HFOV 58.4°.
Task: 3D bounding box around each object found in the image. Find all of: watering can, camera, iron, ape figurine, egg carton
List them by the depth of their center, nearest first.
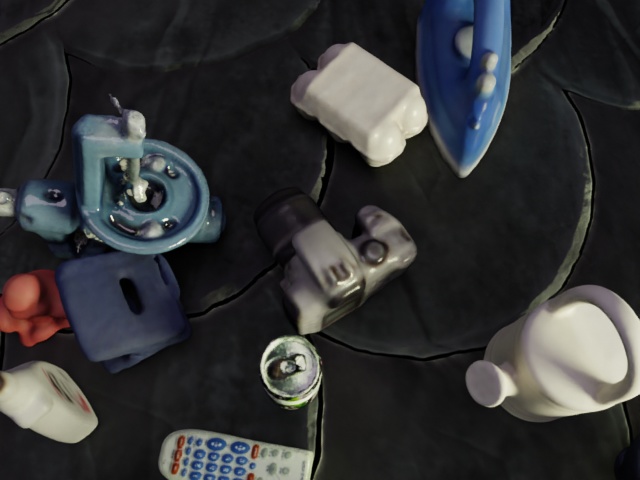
[{"bbox_3d":[0.213,0.104,0.497,0.173,0.194,0.101,-37,74,-15],"label":"watering can"},{"bbox_3d":[-0.275,0.059,0.549,0.078,0.092,0.076,10,68,2],"label":"ape figurine"},{"bbox_3d":[0.005,0.002,0.579,0.143,0.101,0.136,-32,73,-14],"label":"camera"},{"bbox_3d":[0.178,-0.216,0.651,0.118,0.141,0.258,4,68,-1],"label":"iron"},{"bbox_3d":[0.046,-0.157,0.661,0.150,0.069,0.107,37,71,12],"label":"egg carton"}]

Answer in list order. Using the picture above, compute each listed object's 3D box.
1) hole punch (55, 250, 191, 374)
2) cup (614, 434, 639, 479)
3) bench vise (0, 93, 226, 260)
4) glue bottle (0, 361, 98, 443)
[{"bbox_3d":[-0.187,0.059,0.553,0.101,0.091,0.108,-25,71,-12],"label":"hole punch"},{"bbox_3d":[0.306,0.197,0.518,0.092,0.095,0.117,-10,69,-6],"label":"cup"},{"bbox_3d":[-0.200,-0.038,0.522,0.207,0.220,0.121,-19,70,-9],"label":"bench vise"},{"bbox_3d":[-0.243,0.130,0.479,0.037,0.173,0.078,-42,75,-16],"label":"glue bottle"}]
